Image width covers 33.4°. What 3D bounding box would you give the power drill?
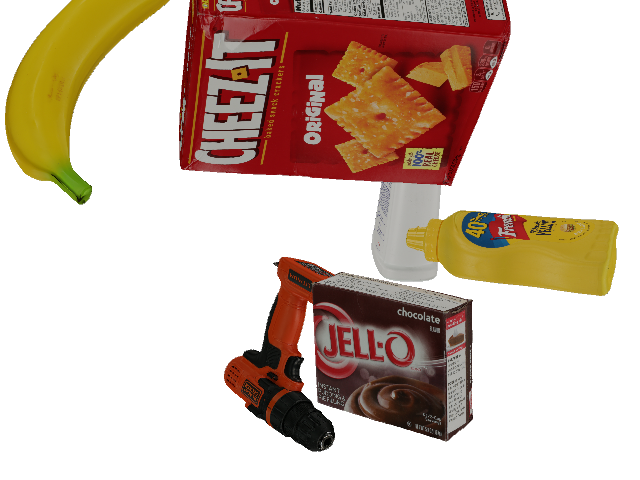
[{"bbox_3d":[-0.024,0.126,1.217,0.057,0.188,0.185,15,10,-45],"label":"power drill"}]

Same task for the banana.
[{"bbox_3d":[-0.138,-0.103,0.629,0.069,0.197,0.037,19,-34,-5],"label":"banana"}]

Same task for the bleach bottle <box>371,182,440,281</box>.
[{"bbox_3d":[0.100,-0.088,1.142,0.068,0.251,0.102,1,26,-8],"label":"bleach bottle"}]

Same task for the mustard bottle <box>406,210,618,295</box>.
[{"bbox_3d":[0.174,0.007,0.990,0.192,0.058,0.096,6,27,19],"label":"mustard bottle"}]

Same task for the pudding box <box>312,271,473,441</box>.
[{"bbox_3d":[0.048,0.075,0.719,0.114,0.090,0.039,9,21,37],"label":"pudding box"}]

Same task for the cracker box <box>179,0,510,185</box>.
[{"bbox_3d":[0.010,-0.116,0.766,0.213,0.072,0.164,2,-36,-10],"label":"cracker box"}]
